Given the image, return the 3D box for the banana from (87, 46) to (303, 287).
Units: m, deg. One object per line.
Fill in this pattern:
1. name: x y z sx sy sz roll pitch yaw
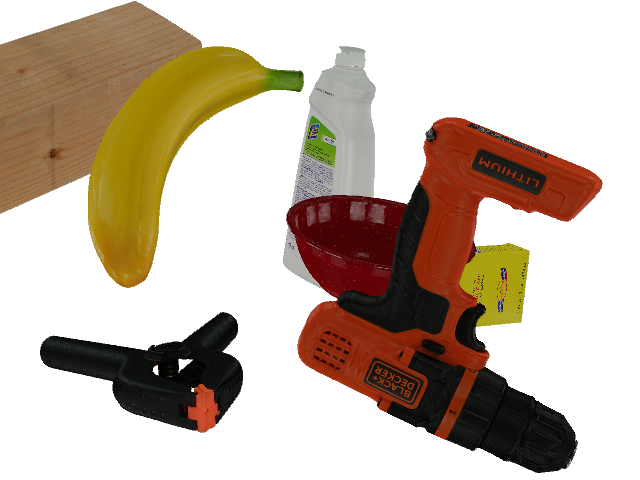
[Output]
1. banana: -0.077 -0.054 0.559 0.070 0.037 0.197 18 45 16

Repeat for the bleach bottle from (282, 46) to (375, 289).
1. bleach bottle: 0.021 -0.079 1.141 0.067 0.251 0.103 -8 24 -40

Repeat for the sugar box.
1. sugar box: 0.162 0.055 1.250 0.175 0.093 0.048 -4 14 -33

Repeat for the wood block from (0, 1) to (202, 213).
1. wood block: -0.203 -0.114 0.872 0.090 0.091 0.205 34 44 26

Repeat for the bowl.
1. bowl: 0.047 0.015 0.902 0.162 0.055 0.162 8 21 -3

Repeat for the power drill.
1. power drill: 0.097 0.033 0.649 0.184 0.188 0.057 24 12 7

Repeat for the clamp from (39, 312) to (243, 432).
1. clamp: -0.107 0.095 0.812 0.164 0.036 0.210 -10 14 -28
